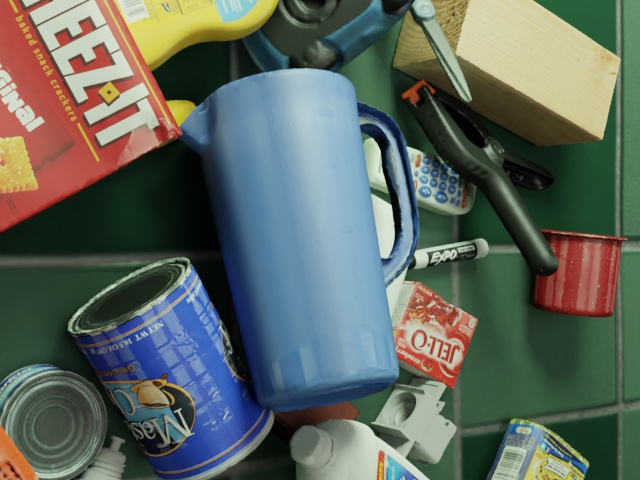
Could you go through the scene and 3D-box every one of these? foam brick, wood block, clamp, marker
[{"bbox_3d":[-0.017,0.144,0.904,0.078,0.053,0.051,43,67,-29],"label":"foam brick"},{"bbox_3d":[0.181,-0.171,1.023,0.205,0.090,0.091,22,78,-34],"label":"wood block"},{"bbox_3d":[0.157,-0.067,1.004,0.209,0.036,0.164,38,32,-24],"label":"clamp"},{"bbox_3d":[0.111,0.015,1.015,0.120,0.020,0.020,-9,95,-35],"label":"marker"}]

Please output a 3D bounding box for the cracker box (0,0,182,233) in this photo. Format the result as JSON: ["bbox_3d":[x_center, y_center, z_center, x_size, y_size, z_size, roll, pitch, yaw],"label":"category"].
[{"bbox_3d":[-0.224,-0.092,0.707,0.213,0.072,0.164,-30,105,-13],"label":"cracker box"}]

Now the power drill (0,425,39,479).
[{"bbox_3d":[-0.302,0.145,0.684,0.187,0.057,0.184,-38,93,-25],"label":"power drill"}]

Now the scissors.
[{"bbox_3d":[0.070,-0.204,0.932,0.096,0.016,0.202,-2,63,-9],"label":"scissors"}]

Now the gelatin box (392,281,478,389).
[{"bbox_3d":[0.101,0.090,1.001,0.089,0.030,0.073,32,72,-31],"label":"gelatin box"}]

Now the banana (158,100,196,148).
[{"bbox_3d":[-0.180,-0.094,0.796,0.197,0.037,0.069,13,84,-35],"label":"banana"}]

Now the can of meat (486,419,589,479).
[{"bbox_3d":[0.216,0.239,1.068,0.102,0.058,0.084,41,65,-29],"label":"can of meat"}]

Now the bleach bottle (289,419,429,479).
[{"bbox_3d":[0.044,0.225,0.891,0.250,0.068,0.102,48,51,-46],"label":"bleach bottle"}]

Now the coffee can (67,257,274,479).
[{"bbox_3d":[-0.111,0.099,0.805,0.102,0.103,0.140,-37,110,-30],"label":"coffee can"}]

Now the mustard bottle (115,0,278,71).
[{"bbox_3d":[-0.089,-0.195,0.810,0.191,0.058,0.096,-23,89,-12],"label":"mustard bottle"}]

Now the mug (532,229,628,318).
[{"bbox_3d":[0.263,0.033,1.091,0.117,0.093,0.081,-1,97,-71],"label":"mug"}]

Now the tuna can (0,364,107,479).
[{"bbox_3d":[-0.201,0.135,0.783,0.085,0.034,0.086,0,90,-36],"label":"tuna can"}]

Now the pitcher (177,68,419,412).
[{"bbox_3d":[-0.005,0.001,0.818,0.144,0.149,0.243,23,53,-66],"label":"pitcher"}]
